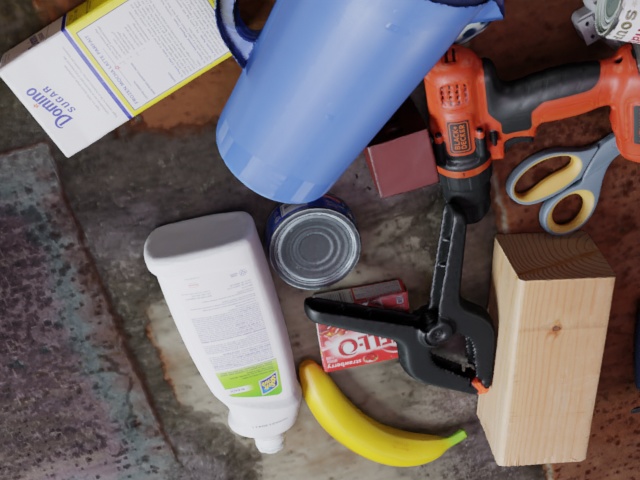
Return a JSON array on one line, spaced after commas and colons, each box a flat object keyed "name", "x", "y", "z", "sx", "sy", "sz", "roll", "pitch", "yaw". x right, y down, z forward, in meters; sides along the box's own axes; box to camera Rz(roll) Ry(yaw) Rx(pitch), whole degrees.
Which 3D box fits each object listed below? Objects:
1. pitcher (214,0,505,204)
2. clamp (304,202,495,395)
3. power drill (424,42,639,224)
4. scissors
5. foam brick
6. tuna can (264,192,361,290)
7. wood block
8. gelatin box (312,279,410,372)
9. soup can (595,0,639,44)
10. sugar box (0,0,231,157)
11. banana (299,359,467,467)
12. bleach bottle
[{"name": "pitcher", "x": 0.005, "y": -0.143, "z": 0.791, "sx": 0.144, "sy": 0.149, "sz": 0.243, "roll": -17, "pitch": 155, "yaw": -41}, {"name": "clamp", "x": 0.108, "y": 0.068, "z": 0.975, "sx": 0.165, "sy": 0.036, "sz": 0.209, "roll": -40, "pitch": 123, "yaw": 12}, {"name": "power drill", "x": 0.185, "y": -0.090, "z": 0.891, "sx": 0.188, "sy": 0.057, "sz": 0.184, "roll": -8, "pitch": 137, "yaw": 8}, {"name": "scissors", "x": 0.269, "y": -0.070, "z": 0.969, "sx": 0.202, "sy": 0.016, "sz": 0.096, "roll": -22, "pitch": 118, "yaw": 4}, {"name": "foam brick", "x": 0.063, "y": -0.079, "z": 0.899, "sx": 0.053, "sy": 0.078, "sz": 0.051, "roll": -16, "pitch": 121, "yaw": 0}, {"name": "tuna can", "x": -0.006, "y": 0.001, "z": 0.957, "sx": 0.086, "sy": 0.034, "sz": 0.086, "roll": -3, "pitch": 118, "yaw": -7}, {"name": "wood block", "x": 0.210, "y": 0.104, "z": 1.012, "sx": 0.090, "sy": 0.090, "sz": 0.206, "roll": -2, "pitch": 118, "yaw": -6}, {"name": "gelatin box", "x": 0.042, "y": 0.081, "z": 1.008, "sx": 0.089, "sy": 0.030, "sz": 0.073, "roll": -10, "pitch": 119, "yaw": -3}, {"name": "soup can", "x": 0.270, "y": -0.179, "z": 0.812, "sx": 0.102, "sy": 0.068, "sz": 0.068, "roll": 10, "pitch": 116, "yaw": -3}, {"name": "sugar box", "x": -0.155, "y": -0.151, "z": 0.848, "sx": 0.176, "sy": 0.048, "sz": 0.093, "roll": -28, "pitch": 121, "yaw": 10}, {"name": "banana", "x": 0.050, "y": 0.182, "z": 1.063, "sx": 0.197, "sy": 0.037, "sz": 0.069, "roll": 26, "pitch": 93, "yaw": -22}, {"name": "bleach bottle", "x": -0.079, "y": 0.098, "z": 0.983, "sx": 0.102, "sy": 0.068, "sz": 0.251, "roll": -11, "pitch": 122, "yaw": 2}]
